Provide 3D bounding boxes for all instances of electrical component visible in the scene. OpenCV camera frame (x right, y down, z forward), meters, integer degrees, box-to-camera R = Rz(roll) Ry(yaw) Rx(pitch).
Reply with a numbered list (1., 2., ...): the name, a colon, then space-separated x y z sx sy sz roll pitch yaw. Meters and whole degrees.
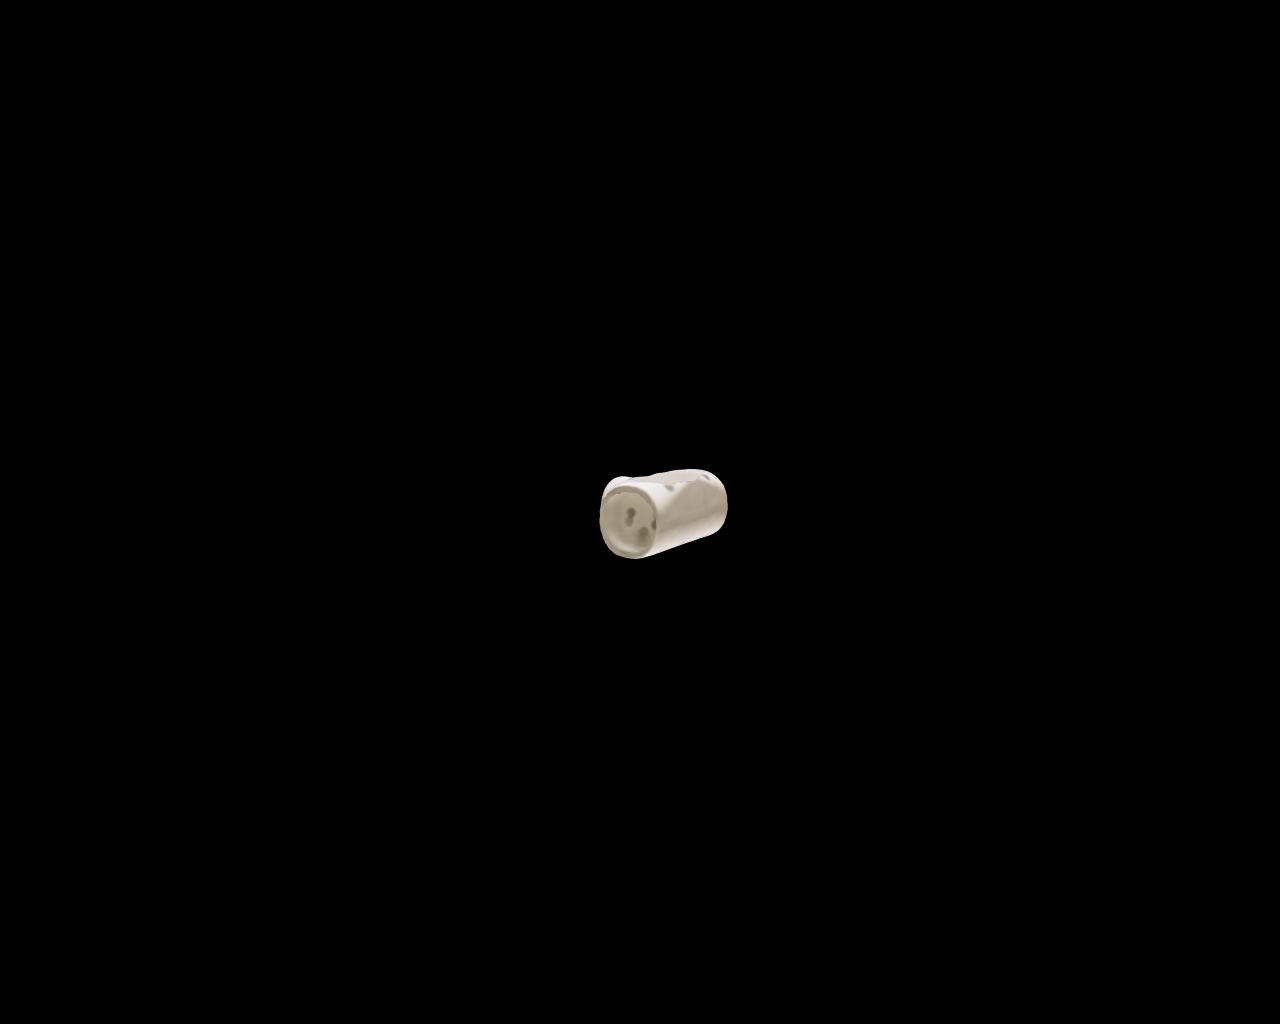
1. electrical component: 0.001 -0.003 0.650 0.079 0.044 0.077 8 14 35
